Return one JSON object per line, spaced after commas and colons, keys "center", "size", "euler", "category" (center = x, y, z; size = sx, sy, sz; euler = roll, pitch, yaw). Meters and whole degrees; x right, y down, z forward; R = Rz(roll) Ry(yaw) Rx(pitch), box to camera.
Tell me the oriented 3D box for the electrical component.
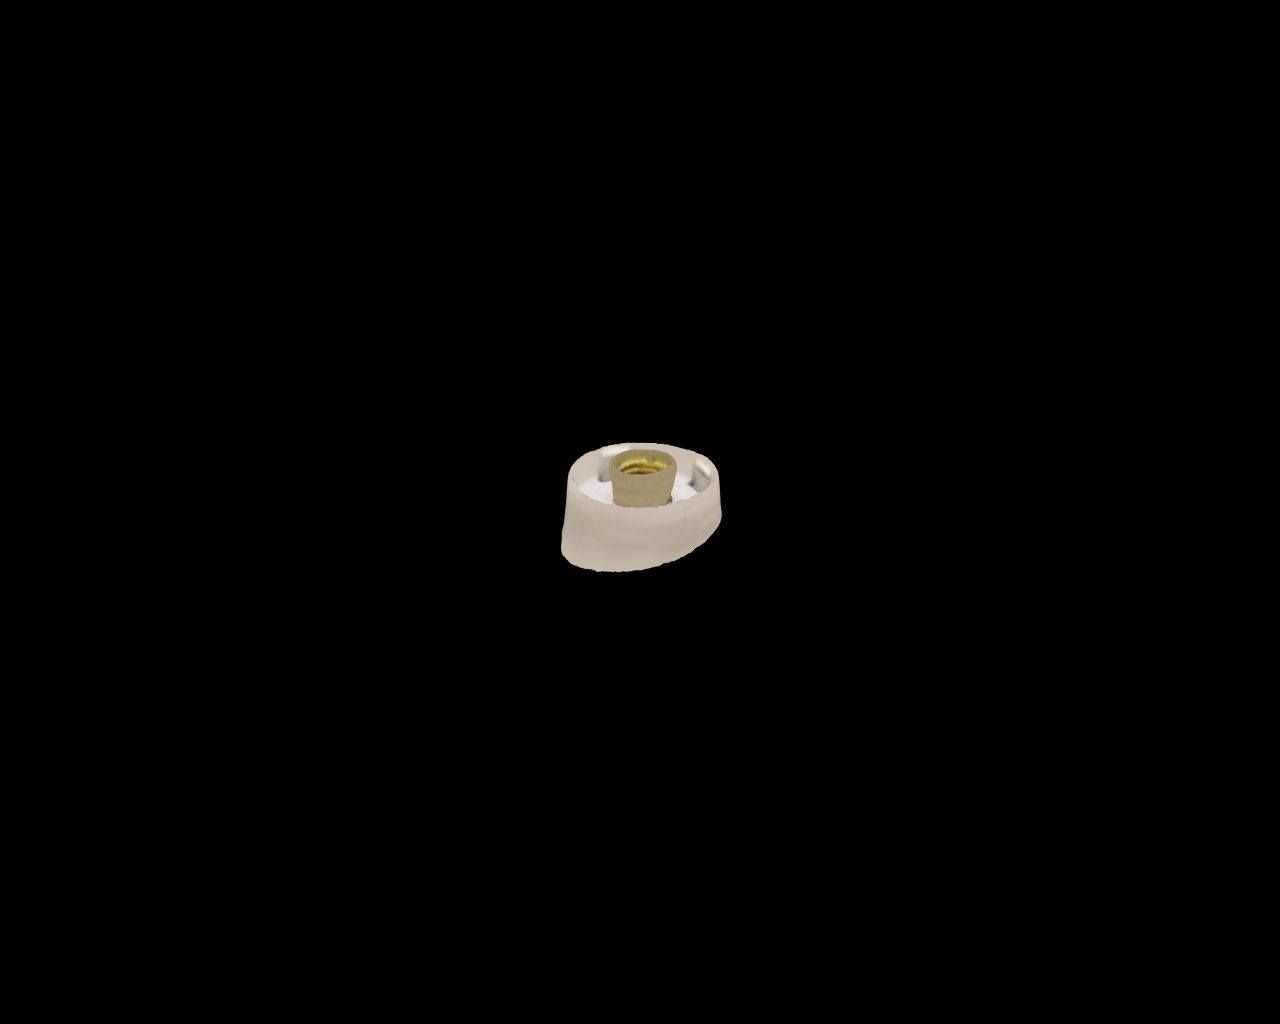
{"center": [0.001, -0.003, 0.650], "size": [0.099, 0.064, 0.099], "euler": [0, 28, 0], "category": "electrical component"}
